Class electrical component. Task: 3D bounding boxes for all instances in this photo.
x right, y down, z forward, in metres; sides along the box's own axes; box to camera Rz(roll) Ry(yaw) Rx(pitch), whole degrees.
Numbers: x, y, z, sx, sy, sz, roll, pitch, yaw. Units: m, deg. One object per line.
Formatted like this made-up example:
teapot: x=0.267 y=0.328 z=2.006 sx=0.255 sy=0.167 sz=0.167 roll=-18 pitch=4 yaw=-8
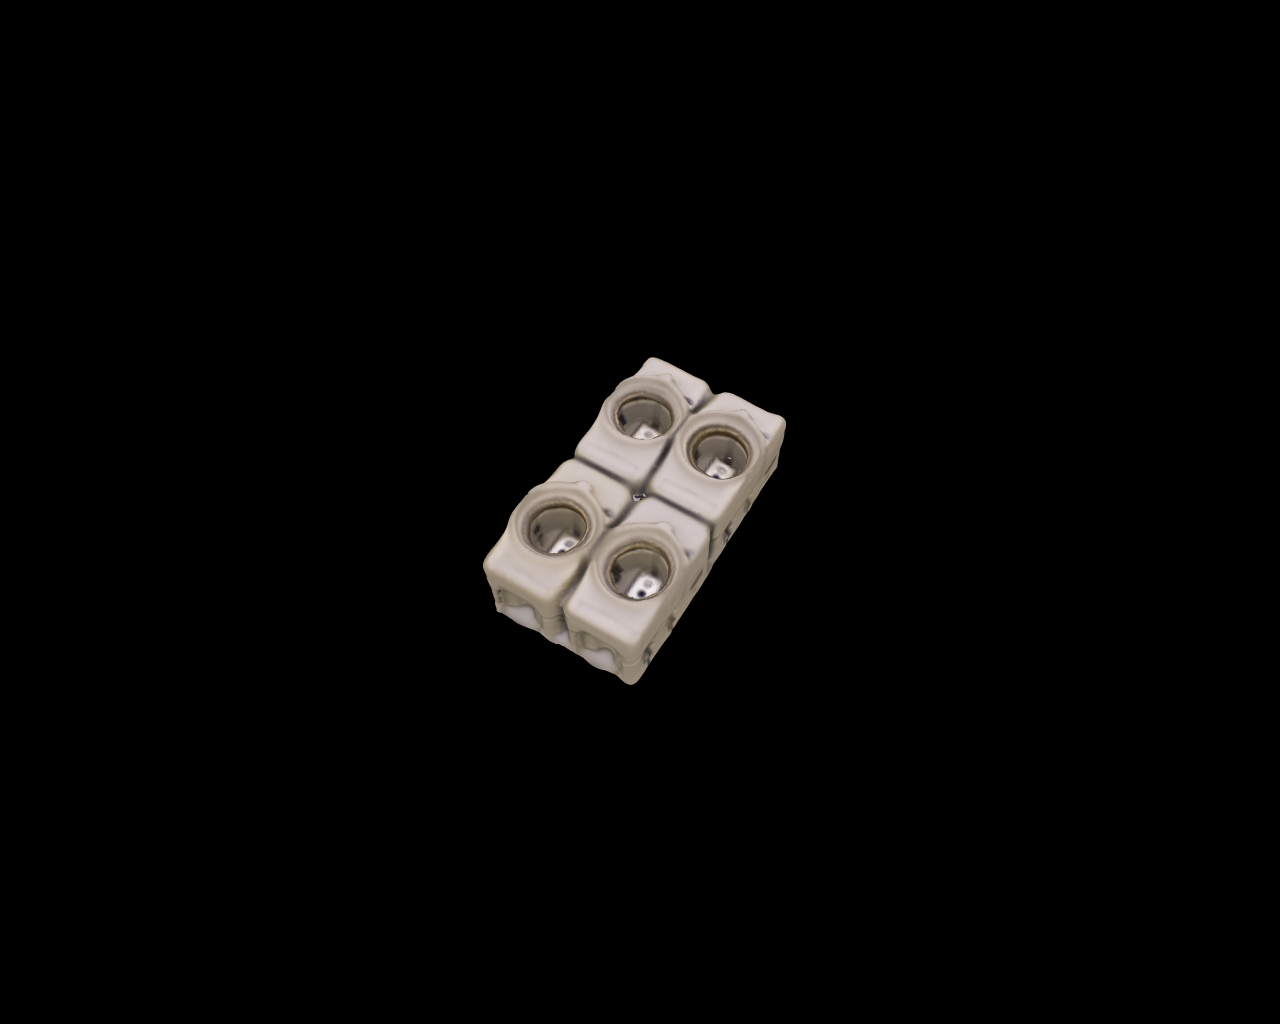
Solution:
electrical component: x=0.001 y=-0.003 z=0.650 sx=0.105 sy=0.186 sz=0.060 roll=28 pitch=-28 yaw=16
